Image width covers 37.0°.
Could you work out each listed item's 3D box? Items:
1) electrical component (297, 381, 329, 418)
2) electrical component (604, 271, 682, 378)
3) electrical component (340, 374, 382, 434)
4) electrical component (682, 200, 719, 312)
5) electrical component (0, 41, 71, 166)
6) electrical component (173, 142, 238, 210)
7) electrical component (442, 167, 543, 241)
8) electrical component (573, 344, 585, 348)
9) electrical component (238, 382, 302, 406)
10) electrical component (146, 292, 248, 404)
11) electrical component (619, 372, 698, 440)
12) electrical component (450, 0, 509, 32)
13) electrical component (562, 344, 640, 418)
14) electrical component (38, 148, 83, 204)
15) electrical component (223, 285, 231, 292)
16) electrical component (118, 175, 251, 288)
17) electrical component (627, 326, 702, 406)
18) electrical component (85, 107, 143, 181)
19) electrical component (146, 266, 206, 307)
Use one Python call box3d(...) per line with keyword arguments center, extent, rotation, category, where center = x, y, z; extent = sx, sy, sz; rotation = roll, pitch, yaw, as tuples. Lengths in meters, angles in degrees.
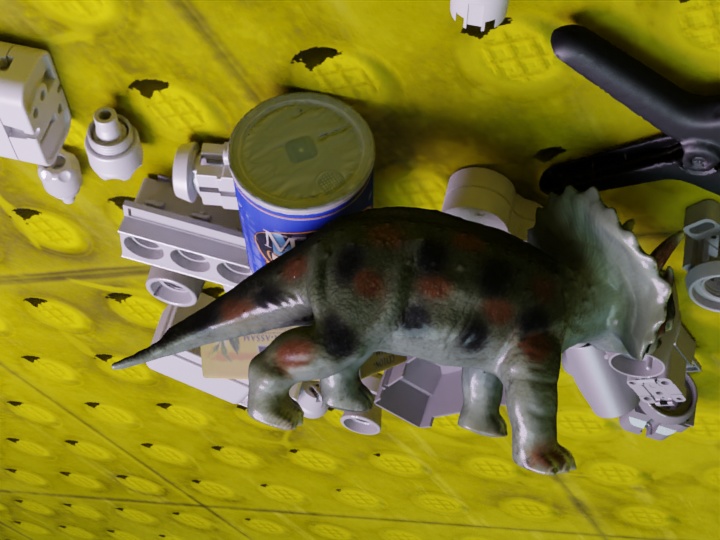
box3d(center=(-0.050, 0.137, 1.189), extent=(0.040, 0.040, 0.046), rotation=(17, 146, -2), category="electrical component")
box3d(center=(0.220, 0.049, 0.870), extent=(0.044, 0.077, 0.079), rotation=(20, 151, -9), category="electrical component")
box3d(center=(0.007, 0.143, 1.154), extent=(0.045, 0.055, 0.045), rotation=(12, 150, 7), category="electrical component")
box3d(center=(0.266, -0.006, 0.774), extent=(0.078, 0.057, 0.058), rotation=(30, 148, -24), category="electrical component")
box3d(center=(-0.267, -0.128, 0.827), extent=(0.059, 0.053, 0.095), rotation=(12, 150, 6), category="electrical component")
box3d(center=(-0.116, -0.076, 0.852), extent=(0.055, 0.048, 0.066), rotation=(5, 150, 4), category="electrical component")
box3d(center=(0.116, -0.012, 0.819), extent=(0.138, 0.073, 0.052), rotation=(33, 146, -28), category="electrical component")
box3d(center=(0.179, 0.034, 0.896), extent=(0.045, 0.045, 0.055), rotation=(13, 150, 6), category="electrical component")
box3d(center=(-0.111, 0.115, 1.164), extent=(0.089, 0.055, 0.050), rotation=(23, 150, -12), category="electrical component")
box3d(center=(-0.149, 0.076, 1.090), extent=(0.113, 0.078, 0.057), rotation=(26, 143, -17), category="electrical component")
box3d(center=(0.273, 0.119, 0.984), extent=(0.078, 0.058, 0.057), rotation=(17, 154, -1), category="electrical component")
box3d(center=(0.070, -0.165, 0.617), extent=(0.040, 0.040, 0.046), rotation=(12, 156, 7), category="electrical component")
box3d(center=(0.206, 0.083, 0.958), extent=(0.077, 0.043, 0.079), rotation=(64, 166, -21), category="electrical component")
box3d(center=(-0.257, -0.077, 0.929), extent=(0.035, 0.035, 0.061), rotation=(14, 153, 3), category="electrical component")
box3d(center=(-0.080, 0.005, 0.974), extent=(0.081, 0.043, 0.043), rotation=(-6, 144, 34), category="electrical component")
box3d(center=(-0.136, -0.031, 0.919), extent=(0.121, 0.063, 0.078), rotation=(15, 151, 1), category="electrical component")
box3d(center=(0.255, 0.078, 0.915), extent=(0.042, 0.063, 0.081), rotation=(-10, 141, 36), category="electrical component")
box3d(center=(-0.196, -0.102, 0.848), extent=(0.043, 0.043, 0.062), rotation=(12, 149, 6), category="electrical component")
box3d(center=(-0.170, 0.002, 1.008), extent=(0.055, 0.047, 0.055), rotation=(12, 150, 7), category="electrical component")
